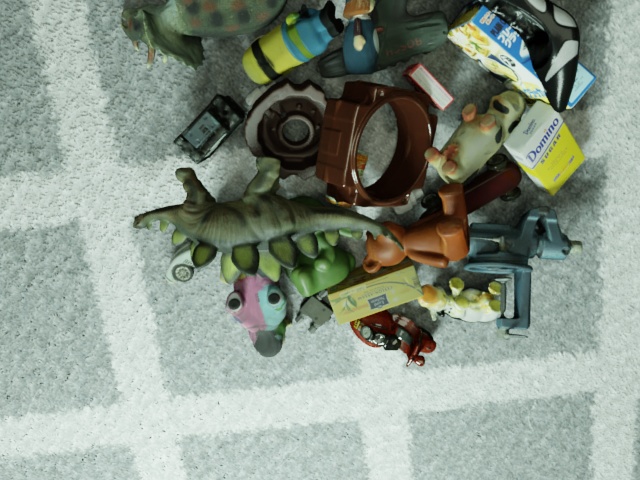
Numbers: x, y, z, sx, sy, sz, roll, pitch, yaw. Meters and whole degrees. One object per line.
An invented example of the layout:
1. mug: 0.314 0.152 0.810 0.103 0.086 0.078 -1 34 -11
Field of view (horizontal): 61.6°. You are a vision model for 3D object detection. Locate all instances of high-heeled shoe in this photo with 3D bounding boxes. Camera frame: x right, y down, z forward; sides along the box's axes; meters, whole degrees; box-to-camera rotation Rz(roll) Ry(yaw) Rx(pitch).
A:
1. high-heeled shoe: 0.277 -0.295 0.766 0.145 0.086 0.248 -11 100 4

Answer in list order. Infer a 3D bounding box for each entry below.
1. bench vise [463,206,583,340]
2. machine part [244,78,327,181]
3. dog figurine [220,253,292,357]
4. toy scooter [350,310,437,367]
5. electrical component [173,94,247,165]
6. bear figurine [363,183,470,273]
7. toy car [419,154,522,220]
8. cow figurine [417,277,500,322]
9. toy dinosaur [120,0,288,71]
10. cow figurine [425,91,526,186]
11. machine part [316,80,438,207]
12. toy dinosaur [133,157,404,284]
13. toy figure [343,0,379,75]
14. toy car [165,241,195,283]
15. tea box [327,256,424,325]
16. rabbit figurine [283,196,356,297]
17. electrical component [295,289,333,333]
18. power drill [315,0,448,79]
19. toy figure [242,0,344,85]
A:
1. bench vise: 0.359 0.061 0.976 0.224 0.129 0.240 5 81 -5
2. machine part: -0.043 -0.194 0.947 0.179 0.056 0.179 -3 121 -6
3. dog figurine: -0.111 0.113 1.010 0.108 0.219 0.191 -11 63 -1
4. toy scooter: 0.145 0.191 1.036 0.184 0.135 0.075 20 106 -5
5. electrical component: -0.186 -0.191 0.922 0.058 0.134 0.115 43 100 -9
6. bear figurine: 0.161 -0.014 0.948 0.196 0.120 0.131 -1 142 22
7. toy car: 0.279 -0.082 1.004 0.202 0.053 0.089 -31 122 10
8. cow figurine: 0.267 0.123 1.052 0.167 0.068 0.098 6 148 -1
9. toy dinosaur: -0.143 -0.400 0.879 0.405 0.131 0.191 -15 118 -1
10. cow figurine: 0.284 -0.175 0.933 0.195 0.086 0.127 -50 143 4
11. machine part: 0.100 -0.159 0.912 0.201 0.087 0.200 -3 110 -40
12. toy dinosaur: -0.102 -0.030 0.900 0.472 0.105 0.198 -5 77 12
13. toy figure: 0.062 -0.342 0.854 0.058 0.064 0.154 -10 106 -22
14. toy car: -0.216 0.007 1.008 0.202 0.073 0.056 -40 106 9
15. tea box: 0.101 0.089 1.026 0.170 0.098 0.068 -20 105 6
16. rabbit figurine: -0.002 -0.003 0.985 0.159 0.121 0.170 -17 108 -3
17. electrical component: -0.005 0.140 1.077 0.063 0.021 0.094 38 101 -11
18. power drill: 0.093 -0.390 0.900 0.232 0.086 0.207 -8 101 5
19. toy figure: -0.050 -0.324 0.889 0.180 0.089 0.082 -17 105 31
